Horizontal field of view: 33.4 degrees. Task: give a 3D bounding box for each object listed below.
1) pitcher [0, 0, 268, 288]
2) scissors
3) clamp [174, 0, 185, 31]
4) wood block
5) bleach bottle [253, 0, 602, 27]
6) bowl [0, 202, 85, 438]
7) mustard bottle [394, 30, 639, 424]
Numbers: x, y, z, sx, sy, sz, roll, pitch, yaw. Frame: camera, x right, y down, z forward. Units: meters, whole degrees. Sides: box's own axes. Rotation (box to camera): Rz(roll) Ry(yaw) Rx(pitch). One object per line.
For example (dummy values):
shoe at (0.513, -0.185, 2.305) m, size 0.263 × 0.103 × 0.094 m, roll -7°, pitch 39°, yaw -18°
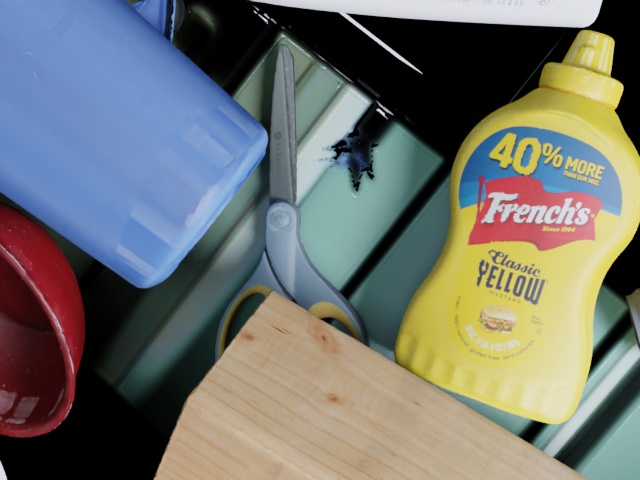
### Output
pitcher at (-0.143, -0.096, 0.549) m, size 0.243 × 0.145 × 0.149 m, roll 39°, pitch 119°, yaw -7°
scissors at (-0.004, 0.001, 0.589) m, size 0.096 × 0.016 × 0.202 m, roll 16°, pitch 94°, yaw 11°
clamp at (-0.156, -0.184, 0.614) m, size 0.120 × 0.039 × 0.171 m, roll -18°, pitch 87°, yaw 5°
wood block at (0.033, 0.128, 0.519) m, size 0.206 × 0.090 × 0.091 m, roll 31°, pitch 131°, yaw 6°
bleach bottle at (0.014, -0.163, 0.522) m, size 0.251 × 0.068 × 0.103 m, roll 5°, pitch 115°, yaw -1°
bowl at (-0.186, 0.030, 0.591) m, size 0.162 × 0.055 × 0.162 m, roll 17°, pitch 128°, yaw 22°
mustard bottle at (0.110, -0.011, 0.540) m, size 0.096 × 0.058 × 0.192 m, roll 19°, pitch 94°, yaw 18°
